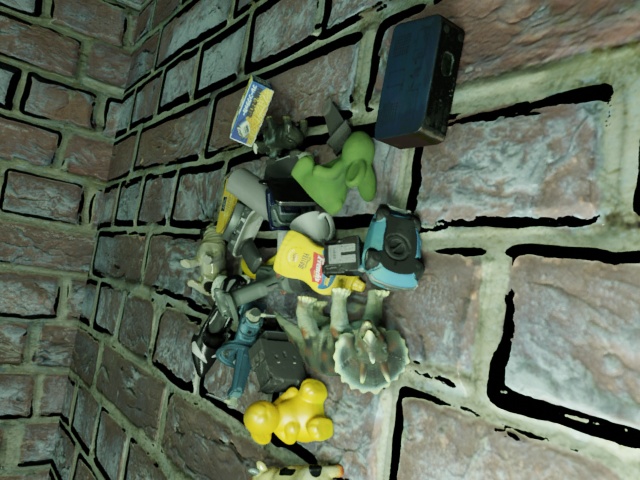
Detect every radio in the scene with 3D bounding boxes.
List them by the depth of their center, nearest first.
[{"bbox_3d":[0.184,-0.291,1.000,0.131,0.073,0.229,8,88,54],"label":"radio"}]

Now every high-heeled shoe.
[{"bbox_3d":[-0.238,0.208,1.319,0.145,0.086,0.249,-23,54,44],"label":"high-heeled shoe"}]

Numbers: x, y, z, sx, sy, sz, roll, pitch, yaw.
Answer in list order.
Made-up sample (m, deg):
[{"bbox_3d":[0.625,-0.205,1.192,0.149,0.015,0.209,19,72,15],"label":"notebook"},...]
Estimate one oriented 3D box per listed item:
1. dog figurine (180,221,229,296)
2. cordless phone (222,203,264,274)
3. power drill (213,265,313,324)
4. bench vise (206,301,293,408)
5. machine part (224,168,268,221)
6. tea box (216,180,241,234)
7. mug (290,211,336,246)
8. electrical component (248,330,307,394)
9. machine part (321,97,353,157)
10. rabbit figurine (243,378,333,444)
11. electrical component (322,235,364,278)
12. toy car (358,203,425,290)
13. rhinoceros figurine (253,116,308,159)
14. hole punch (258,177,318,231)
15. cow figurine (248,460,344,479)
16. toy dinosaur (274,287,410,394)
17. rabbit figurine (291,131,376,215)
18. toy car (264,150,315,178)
[{"bbox_3d":[-0.302,0.055,1.563,0.191,0.121,0.172,-70,-25,-56],"label":"dog figurine"},{"bbox_3d":[-0.174,-0.006,1.367,0.146,0.088,0.184,-63,31,14],"label":"cordless phone"},{"bbox_3d":[-0.120,0.107,1.191,0.232,0.207,0.085,5,120,60],"label":"power drill"},{"bbox_3d":[-0.178,0.268,1.263,0.223,0.129,0.241,-47,27,46],"label":"bench vise"},{"bbox_3d":[-0.153,-0.112,1.339,0.243,0.079,0.079,36,110,32],"label":"machine part"},{"bbox_3d":[-0.229,-0.093,1.506,0.098,0.068,0.169,6,85,54],"label":"tea box"},{"bbox_3d":[-0.002,-0.004,1.167,0.109,0.081,0.107,-34,67,36],"label":"mug"},{"bbox_3d":[-0.090,0.263,1.165,0.058,0.115,0.134,-47,47,32],"label":"electrical component"},{"bbox_3d":[0.037,-0.259,1.219,0.084,0.039,0.139,-50,45,41],"label":"machine part"},{"bbox_3d":[-0.083,0.350,1.080,0.162,0.173,0.122,-27,63,42],"label":"rabbit figurine"},{"bbox_3d":[0.064,0.033,1.029,0.119,0.047,0.075,-2,72,15],"label":"electrical component"},{"bbox_3d":[0.120,0.021,0.967,0.103,0.109,0.161,132,148,-59],"label":"toy car"},{"bbox_3d":[-0.104,-0.261,1.391,0.190,0.073,0.112,3,92,53],"label":"rhinoceros figurine"},{"bbox_3d":[-0.067,-0.084,1.237,0.116,0.142,0.092,-110,23,-48],"label":"hole punch"},{"bbox_3d":[-0.057,0.475,1.044,0.195,0.127,0.085,-23,58,46],"label":"cow figurine"},{"bbox_3d":[0.027,0.197,1.034,0.405,0.131,0.192,-25,60,55],"label":"toy dinosaur"},{"bbox_3d":[0.047,-0.147,1.109,0.170,0.121,0.159,-47,47,14],"label":"rabbit figurine"},{"bbox_3d":[-0.082,-0.172,1.341,0.202,0.056,0.073,-6,81,54],"label":"toy car"}]
